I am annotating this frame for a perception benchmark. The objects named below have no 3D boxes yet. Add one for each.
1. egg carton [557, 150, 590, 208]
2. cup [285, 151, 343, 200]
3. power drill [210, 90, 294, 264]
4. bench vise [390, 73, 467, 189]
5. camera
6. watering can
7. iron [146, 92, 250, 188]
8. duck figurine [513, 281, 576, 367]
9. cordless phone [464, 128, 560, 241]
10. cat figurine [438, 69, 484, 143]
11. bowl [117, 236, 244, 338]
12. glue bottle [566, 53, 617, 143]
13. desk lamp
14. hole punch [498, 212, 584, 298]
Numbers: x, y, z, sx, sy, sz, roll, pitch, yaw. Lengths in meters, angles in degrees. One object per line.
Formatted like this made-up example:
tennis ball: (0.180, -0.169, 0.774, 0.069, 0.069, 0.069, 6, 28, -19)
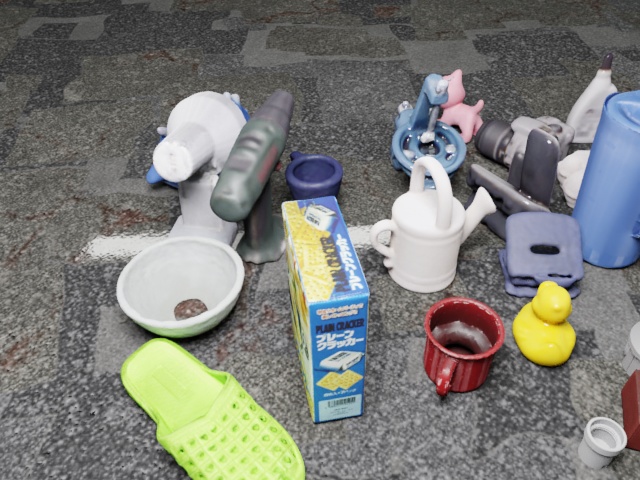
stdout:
egg carton: (0.477, -0.098, 0.954, 0.150, 0.069, 0.107, 1, 42, 3)
cup: (-0.016, -0.085, 0.932, 0.092, 0.095, 0.117, -23, 46, -22)
power drill: (-0.086, -0.080, 0.843, 0.075, 0.209, 0.230, 10, 43, 13)
bench vise: (0.160, -0.186, 0.947, 0.122, 0.220, 0.206, -21, 45, -20)
camera: (0.359, -0.179, 1.024, 0.143, 0.101, 0.136, -32, 50, -30)
watering can: (0.155, -0.030, 0.794, 0.173, 0.194, 0.100, -28, 48, -26)
iron: (-0.193, -0.188, 1.016, 0.118, 0.141, 0.259, 21, 47, 23)
duck figurine: (0.291, 0.100, 0.727, 0.077, 0.086, 0.104, 7, 43, 9)
cordless phone: (0.300, -0.104, 0.878, 0.094, 0.185, 0.147, -27, 48, -26)
cat figurine: (0.265, -0.268, 1.111, 0.067, 0.118, 0.127, -29, 49, -27)
bowl: (-0.182, 0.074, 0.774, 0.167, 0.075, 0.167, -1, 42, 1)
glue bottle: (0.509, -0.260, 1.056, 0.078, 0.173, 0.037, 1, 42, 2)
desk lamp: (-0.180, -0.087, 0.850, 0.118, 0.214, 0.203, 5, 42, 7)
hole punch: (0.315, 0.022, 0.809, 0.108, 0.091, 0.101, 2, 42, 4)
